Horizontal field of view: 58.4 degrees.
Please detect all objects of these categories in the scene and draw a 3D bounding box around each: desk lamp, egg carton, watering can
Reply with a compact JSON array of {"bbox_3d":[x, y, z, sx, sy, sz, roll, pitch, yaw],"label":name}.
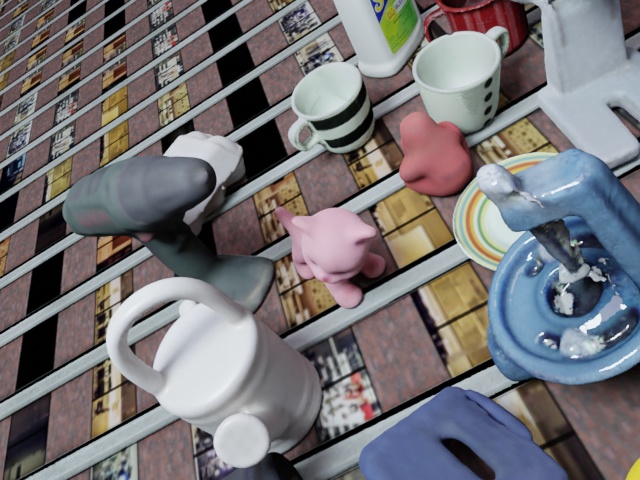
[{"bbox_3d":[0.225,-0.205,0.487,0.118,0.214,0.203,-28,45,11],"label":"desk lamp"},{"bbox_3d":[-0.167,-0.072,0.739,0.107,0.070,0.150,18,67,41],"label":"egg carton"},{"bbox_3d":[-0.080,0.100,0.455,0.172,0.195,0.101,20,68,41],"label":"watering can"}]

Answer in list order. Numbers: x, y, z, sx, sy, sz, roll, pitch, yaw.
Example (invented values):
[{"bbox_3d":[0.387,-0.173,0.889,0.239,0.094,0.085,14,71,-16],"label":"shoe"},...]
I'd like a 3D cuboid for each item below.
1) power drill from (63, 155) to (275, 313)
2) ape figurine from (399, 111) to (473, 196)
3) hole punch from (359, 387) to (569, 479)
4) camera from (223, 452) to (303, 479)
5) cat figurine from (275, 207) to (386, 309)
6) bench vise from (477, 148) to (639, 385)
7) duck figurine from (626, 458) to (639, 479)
[{"bbox_3d":[-0.139,-0.005,0.567,0.228,0.209,0.076,2,57,34],"label":"power drill"},{"bbox_3d":[0.107,-0.089,0.559,0.078,0.092,0.076,-36,44,4],"label":"ape figurine"},{"bbox_3d":[0.095,0.152,0.375,0.101,0.091,0.108,-48,45,-8],"label":"hole punch"},{"bbox_3d":[-0.071,0.229,0.415,0.137,0.101,0.142,-37,44,3],"label":"camera"},{"bbox_3d":[0.005,0.002,0.534,0.067,0.118,0.127,-50,45,-11],"label":"cat figurine"},{"bbox_3d":[0.184,0.004,0.342,0.207,0.220,0.121,-29,45,11],"label":"bench vise"},{"bbox_3d":[0.207,0.142,0.314,0.077,0.086,0.105,28,74,43],"label":"duck figurine"}]
